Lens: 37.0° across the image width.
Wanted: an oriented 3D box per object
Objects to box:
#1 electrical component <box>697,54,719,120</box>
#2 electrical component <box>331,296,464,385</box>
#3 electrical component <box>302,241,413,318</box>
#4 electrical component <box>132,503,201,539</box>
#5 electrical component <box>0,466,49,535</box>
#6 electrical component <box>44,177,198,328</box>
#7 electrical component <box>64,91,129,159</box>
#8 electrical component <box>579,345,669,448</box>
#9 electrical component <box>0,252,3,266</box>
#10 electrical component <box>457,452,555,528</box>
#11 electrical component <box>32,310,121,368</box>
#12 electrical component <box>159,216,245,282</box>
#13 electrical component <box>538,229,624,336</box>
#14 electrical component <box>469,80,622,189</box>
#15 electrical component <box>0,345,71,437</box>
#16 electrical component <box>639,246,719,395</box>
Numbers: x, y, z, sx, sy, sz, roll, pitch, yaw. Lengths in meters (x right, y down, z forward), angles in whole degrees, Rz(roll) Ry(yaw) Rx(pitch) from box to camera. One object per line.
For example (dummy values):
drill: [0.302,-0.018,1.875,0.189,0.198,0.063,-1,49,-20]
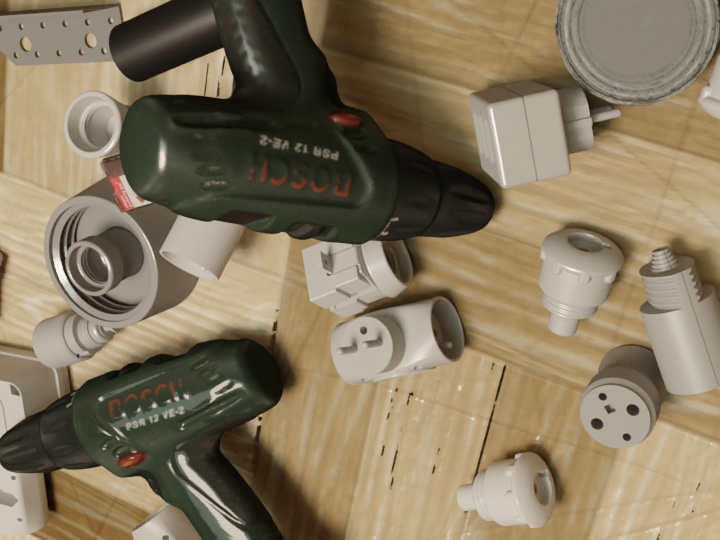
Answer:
electrical component: [0.206,-0.105,0.554,0.048,0.048,0.062,21,110,18]
electrical component: [0.015,0.048,0.687,0.077,0.079,0.044,-17,82,30]
electrical component: [0.000,0.000,0.690,0.055,0.066,0.048,-22,63,24]
electrical component: [-0.153,0.233,0.861,0.079,0.044,0.077,-36,91,32]
electrical component: [-0.306,0.177,0.916,0.079,0.043,0.077,8,113,24]
electrical component: [-0.176,-0.010,0.769,0.108,0.060,0.108,9,113,23]
electrical component: [-0.163,-0.095,0.727,0.044,0.065,0.044,0,91,21]
electrical component: [0.158,0.075,0.640,0.045,0.055,0.045,9,113,23]
electrical component: [-0.308,0.011,0.855,0.044,0.044,0.065,29,114,14]
electrical component: [0.094,0.147,0.707,0.062,0.048,0.048,-16,101,37]
electrical component: [-0.215,0.050,0.824,0.078,0.040,0.040,-17,101,30]
electrical component: [-0.096,-0.038,0.718,0.043,0.043,0.081,21,75,18]
electrical component: [0.127,0.010,0.638,0.048,0.048,0.062,20,124,18]
electrical component: [0.107,-0.081,0.604,0.077,0.065,0.047,-13,105,0]
electrical component: [-0.295,0.106,0.875,0.113,0.057,0.078,7,112,24]
electrical component: [0.184,0.025,0.615,0.043,0.043,0.081,-15,101,30]
